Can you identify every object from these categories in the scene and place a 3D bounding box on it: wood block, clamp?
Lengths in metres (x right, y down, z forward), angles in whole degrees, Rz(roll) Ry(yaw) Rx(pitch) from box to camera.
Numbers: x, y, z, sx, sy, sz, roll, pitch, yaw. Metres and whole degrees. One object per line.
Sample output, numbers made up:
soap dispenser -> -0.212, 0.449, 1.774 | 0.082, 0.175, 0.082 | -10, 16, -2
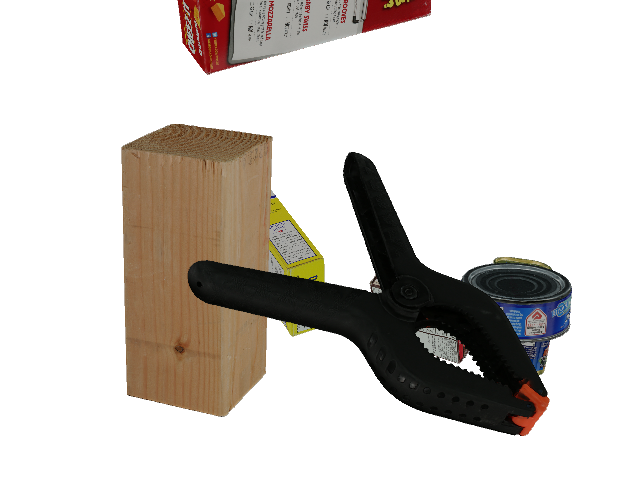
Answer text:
wood block -> -0.097, 0.021, 0.845 | 0.091, 0.206, 0.090 | 10, 21, 18
clamp -> 0.036, 0.043, 0.626 | 0.164, 0.210, 0.036 | -30, -26, -35

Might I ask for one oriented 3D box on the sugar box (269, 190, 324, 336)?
sugar box -> -0.050, 0.008, 1.099 | 0.048, 0.093, 0.176 | -16, 41, -18

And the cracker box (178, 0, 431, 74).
cracker box -> -0.015, -0.246, 0.879 | 0.213, 0.164, 0.072 | -19, 43, -18

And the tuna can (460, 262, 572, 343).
tuna can -> 0.150, 0.046, 0.821 | 0.086, 0.034, 0.086 | 0, 19, 0

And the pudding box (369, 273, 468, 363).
pudding box -> 0.116, 0.085, 1.227 | 0.114, 0.090, 0.039 | 16, 46, 27

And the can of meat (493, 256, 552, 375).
can of meat -> 0.193, 0.072, 1.030 | 0.057, 0.084, 0.102 | 7, 18, 0
